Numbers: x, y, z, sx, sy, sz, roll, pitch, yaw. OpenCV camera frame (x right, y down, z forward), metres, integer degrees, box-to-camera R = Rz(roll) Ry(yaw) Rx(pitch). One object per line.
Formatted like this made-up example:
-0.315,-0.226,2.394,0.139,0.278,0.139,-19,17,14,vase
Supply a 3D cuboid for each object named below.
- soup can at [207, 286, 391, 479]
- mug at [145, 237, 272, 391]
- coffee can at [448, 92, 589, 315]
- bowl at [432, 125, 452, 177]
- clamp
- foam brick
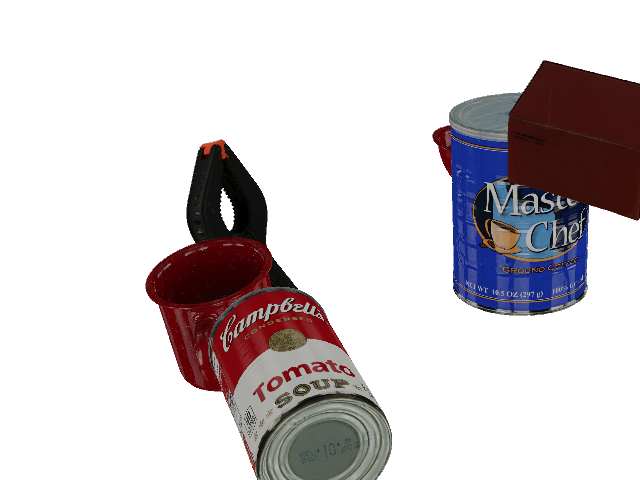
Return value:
-0.013,0.077,0.533,0.068,0.068,0.102,0,27,-20,soup can
-0.072,0.062,0.770,0.093,0.081,0.117,-10,29,5,mug
0.149,-0.029,0.796,0.103,0.140,0.103,-4,23,1,coffee can
0.209,-0.091,1.262,0.162,0.055,0.162,5,23,-2,bowl
-0.074,0.009,1.022,0.036,0.210,0.164,-8,1,40,clamp
0.147,-0.056,0.583,0.078,0.051,0.053,20,-36,25,foam brick
